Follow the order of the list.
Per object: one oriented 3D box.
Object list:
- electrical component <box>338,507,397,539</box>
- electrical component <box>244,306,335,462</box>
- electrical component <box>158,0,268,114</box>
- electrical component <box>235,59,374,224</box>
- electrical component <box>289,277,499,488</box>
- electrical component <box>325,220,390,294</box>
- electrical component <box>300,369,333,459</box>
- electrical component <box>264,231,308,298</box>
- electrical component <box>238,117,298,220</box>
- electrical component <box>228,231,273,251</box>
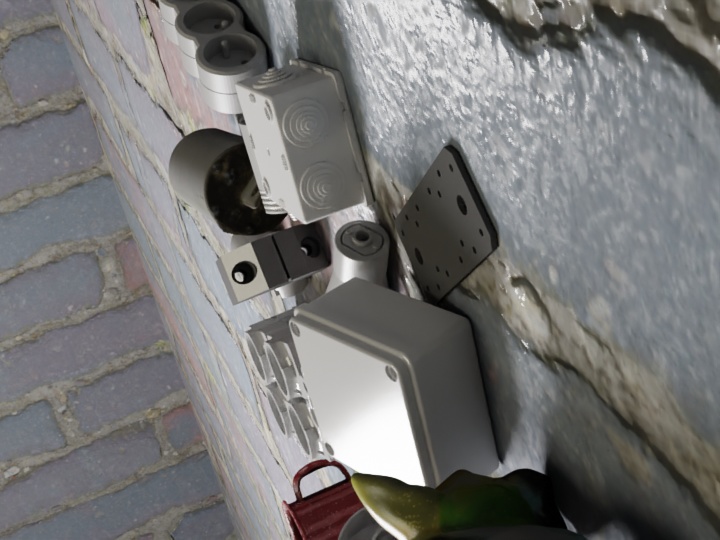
[{"bbox_3d":[0.029,0.221,0.791,0.099,0.099,0.064,-125,26,-43],"label":"electrical component"},{"bbox_3d":[-0.047,0.097,0.956,0.186,0.060,0.105,-174,64,-74],"label":"electrical component"},{"bbox_3d":[-0.111,-0.165,0.832,0.073,0.052,0.138,87,157,-50],"label":"electrical component"},{"bbox_3d":[-0.038,-0.083,0.692,0.100,0.048,0.099,-144,36,-63],"label":"electrical component"},{"bbox_3d":[0.020,0.071,0.636,0.109,0.056,0.108,20,132,49],"label":"electrical component"},{"bbox_3d":[0.000,0.000,0.689,0.065,0.044,0.044,94,151,-50],"label":"electrical component"},{"bbox_3d":[-0.007,0.099,0.820,0.058,0.057,0.078,-134,27,-57],"label":"electrical component"},{"bbox_3d":[-0.067,-0.004,0.931,0.040,0.040,0.046,51,163,50],"label":"electrical component"},{"bbox_3d":[-0.055,-0.074,0.775,0.043,0.043,0.081,-141,32,-62],"label":"electrical component"},{"bbox_3d":[-0.098,-0.022,1.004,0.081,0.043,0.043,-137,29,-60],"label":"electrical component"}]
